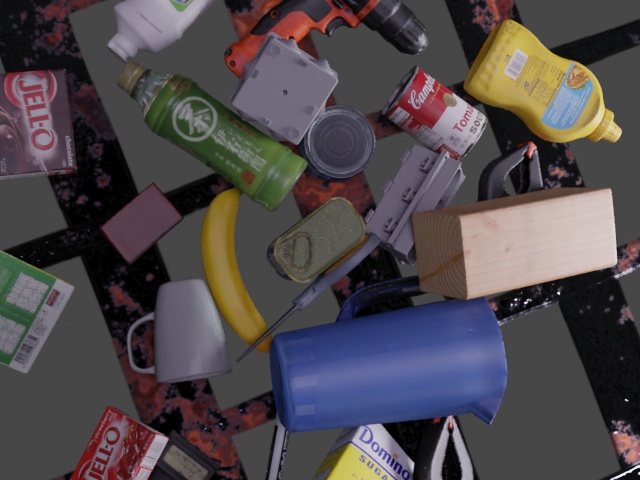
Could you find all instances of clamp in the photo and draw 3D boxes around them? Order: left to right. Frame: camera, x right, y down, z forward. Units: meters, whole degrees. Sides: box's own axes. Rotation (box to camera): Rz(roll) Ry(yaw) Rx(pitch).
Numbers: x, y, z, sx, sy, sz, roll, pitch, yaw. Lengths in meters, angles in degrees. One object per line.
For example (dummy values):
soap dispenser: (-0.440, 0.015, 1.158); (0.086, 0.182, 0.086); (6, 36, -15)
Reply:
clamp: (0.145, 0.302, 1.194); (0.164, 0.036, 0.210); (22, 65, -45)
clamp: (0.219, -0.029, 1.244); (0.120, 0.039, 0.171); (35, 82, -21)

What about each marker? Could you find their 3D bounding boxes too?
marker: (-0.050, 0.251, 1.185); (0.020, 0.020, 0.121); (12, 85, -11)

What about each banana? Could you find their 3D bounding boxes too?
banana: (-0.095, 0.030, 1.178); (0.069, 0.037, 0.198); (-7, 88, -11)

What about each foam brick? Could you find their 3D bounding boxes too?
foam brick: (-0.194, -0.016, 1.153); (0.078, 0.053, 0.051); (-42, 96, -11)

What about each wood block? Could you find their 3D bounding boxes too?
wood block: (0.215, 0.000, 1.170); (0.205, 0.091, 0.090); (-11, 99, -27)

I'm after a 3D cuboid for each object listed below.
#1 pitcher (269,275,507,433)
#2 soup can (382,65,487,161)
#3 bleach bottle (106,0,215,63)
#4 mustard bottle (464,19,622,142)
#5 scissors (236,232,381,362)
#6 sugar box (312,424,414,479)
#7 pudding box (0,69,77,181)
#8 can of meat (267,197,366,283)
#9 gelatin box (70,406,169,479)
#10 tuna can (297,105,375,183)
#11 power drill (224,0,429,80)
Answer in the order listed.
pitcher: (0.069, 0.130, 1.167); (0.242, 0.149, 0.145); (-7, 103, -10)
soup can: (0.130, -0.141, 1.215); (0.102, 0.068, 0.068); (35, 81, -8)
bleach bottle: (-0.150, -0.303, 1.172); (0.102, 0.068, 0.251); (39, 83, -6)
mustard bottle: (0.270, -0.170, 1.249); (0.191, 0.058, 0.096); (30, 82, -8)
scissors: (-0.014, 0.059, 1.181); (0.202, 0.096, 0.016); (-40, 97, 7)
sugar box: (0.040, 0.269, 1.133); (0.093, 0.048, 0.176); (50, 35, -6)
pudding box: (-0.311, -0.123, 1.142); (0.090, 0.039, 0.113); (-7, 88, -11)
can of meat: (-0.008, 0.002, 1.172); (0.102, 0.084, 0.057); (-38, 95, -11)
gelatin box: (-0.213, 0.232, 1.129); (0.073, 0.030, 0.089); (22, 80, 30)
tuna can: (0.019, -0.109, 1.209); (0.086, 0.034, 0.086); (1, 87, -11)
power drill: (0.001, -0.222, 1.173); (0.184, 0.057, 0.188); (42, 98, -9)
